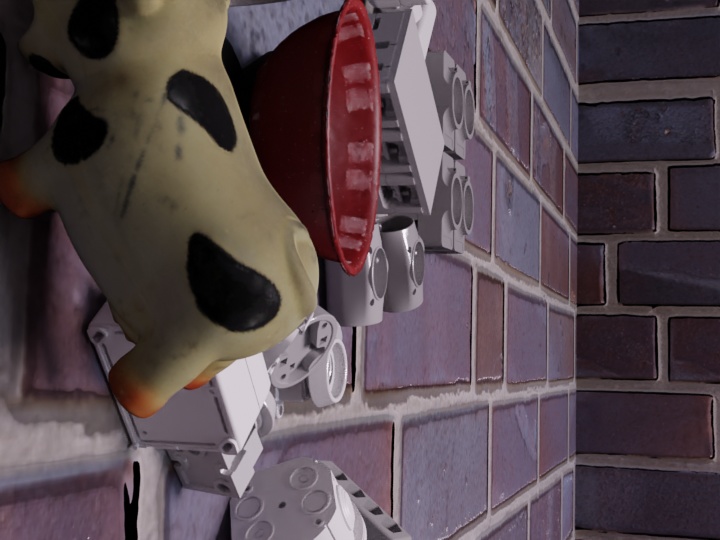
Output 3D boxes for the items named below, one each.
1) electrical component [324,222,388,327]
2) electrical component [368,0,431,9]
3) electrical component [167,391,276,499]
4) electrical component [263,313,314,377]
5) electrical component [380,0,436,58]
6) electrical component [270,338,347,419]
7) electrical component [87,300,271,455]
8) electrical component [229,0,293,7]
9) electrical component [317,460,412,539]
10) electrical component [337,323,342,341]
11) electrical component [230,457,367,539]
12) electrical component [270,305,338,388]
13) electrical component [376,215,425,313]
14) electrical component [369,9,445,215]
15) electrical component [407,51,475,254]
[{"bbox_3d":[0.000,0.000,0.854,0.079,0.044,0.077,-26,115,-71],"label":"electrical component"},{"bbox_3d":[0.023,-0.266,0.903,0.095,0.059,0.053,55,39,-61],"label":"electrical component"},{"bbox_3d":[-0.077,0.090,0.605,0.055,0.048,0.066,-61,147,-43],"label":"electrical component"},{"bbox_3d":[-0.064,0.025,0.593,0.081,0.064,0.042,-52,-176,33],"label":"electrical component"},{"bbox_3d":[0.040,-0.229,0.985,0.079,0.043,0.077,71,25,-46],"label":"electrical component"},{"bbox_3d":[-0.041,0.065,0.703,0.048,0.055,0.066,-4,94,-73],"label":"electrical component"},{"bbox_3d":[-0.088,0.037,0.539,0.061,0.062,0.096,-67,151,-52],"label":"electrical component"},{"bbox_3d":[-0.061,-0.171,0.575,0.099,0.099,0.064,-51,132,-64],"label":"electrical component"},{"bbox_3d":[-0.022,0.187,0.748,0.075,0.083,0.047,-51,160,2],"label":"electrical component"},{"bbox_3d":[-0.029,0.047,0.778,0.061,0.035,0.035,-35,123,-72],"label":"electrical component"},{"bbox_3d":[-0.040,0.160,0.668,0.080,0.080,0.051,-72,150,-45],"label":"electrical component"},{"bbox_3d":[-0.050,0.036,0.657,0.055,0.047,0.055,-37,150,-26],"label":"electrical component"},{"bbox_3d":[0.036,-0.013,0.970,0.079,0.044,0.077,-56,142,-61],"label":"electrical component"},{"bbox_3d":[0.021,-0.127,0.894,0.150,0.062,0.089,70,26,-48],"label":"electrical component"},{"bbox_3d":[0.073,-0.112,1.061,0.105,0.060,0.186,11,79,-72],"label":"electrical component"}]
